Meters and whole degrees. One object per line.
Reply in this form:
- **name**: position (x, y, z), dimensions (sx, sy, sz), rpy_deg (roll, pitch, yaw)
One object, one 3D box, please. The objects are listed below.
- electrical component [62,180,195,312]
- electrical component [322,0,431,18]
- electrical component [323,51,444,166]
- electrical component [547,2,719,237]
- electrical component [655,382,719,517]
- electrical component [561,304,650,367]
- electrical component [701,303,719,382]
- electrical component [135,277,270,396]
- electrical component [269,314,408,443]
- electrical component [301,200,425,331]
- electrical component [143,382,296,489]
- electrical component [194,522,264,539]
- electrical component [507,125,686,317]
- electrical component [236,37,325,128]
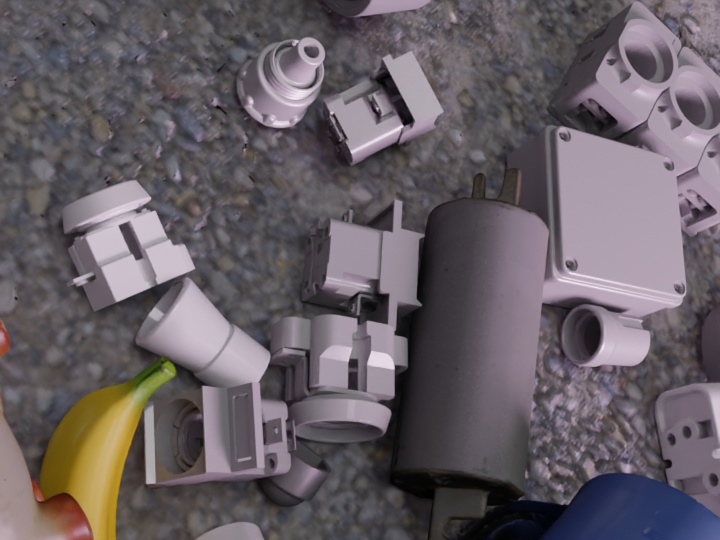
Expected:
- **electrical component**: position (-0.126, -0.014, 0.566), dimensions (0.066, 0.048, 0.055), rpy_deg (-25, 94, -33)
- **electrical component**: position (-0.001, -0.210, 0.670), dimensions (0.060, 0.108, 0.108), rpy_deg (-21, 84, -27)
- **electrical component**: position (0.012, -0.095, 0.655), dimensions (0.064, 0.081, 0.042), rpy_deg (-28, 87, -5)
- **electrical component**: position (0.225, -0.111, 0.786), dimensions (0.150, 0.062, 0.089), rpy_deg (39, 59, -12)
- **electrical component**: position (0.243, 0.124, 0.719), dimensions (0.059, 0.054, 0.095), rpy_deg (2, 72, -29)
- **electrical component**: position (0.163, 0.045, 0.711), dimensions (0.046, 0.040, 0.040), rpy_deg (8, 69, -32)
- **electrical component**: position (0.295, 0.058, 0.764), dimensions (0.099, 0.064, 0.099), rpy_deg (10, 69, -26)
- **electrical component**: position (-0.081, 0.040, 0.575), dimensions (0.065, 0.044, 0.044), rpy_deg (40, 58, -17)
- **electrical component**: position (-0.012, 0.062, 0.596), dimensions (0.078, 0.058, 0.057), rpy_deg (12, 65, -25)
- **electrical component**: position (0.000, 0.000, 0.634), dimensions (0.064, 0.042, 0.081), rpy_deg (12, 67, -21)
- **electrical component**: position (-0.071, 0.086, 0.548), dimensions (0.064, 0.081, 0.042), rpy_deg (16, 64, -48)
- **electrical component**: position (-0.072, 0.176, 0.524), dimensions (0.079, 0.044, 0.077), rpy_deg (-29, 56, -1)
- **electrical component**: position (0.158, -0.030, 0.723), dimensions (0.109, 0.056, 0.108), rpy_deg (11, 68, -26)
- **electrical component**: position (-0.042, -0.116, 0.638), dimensions (0.048, 0.062, 0.048), rpy_deg (10, 69, -26)
